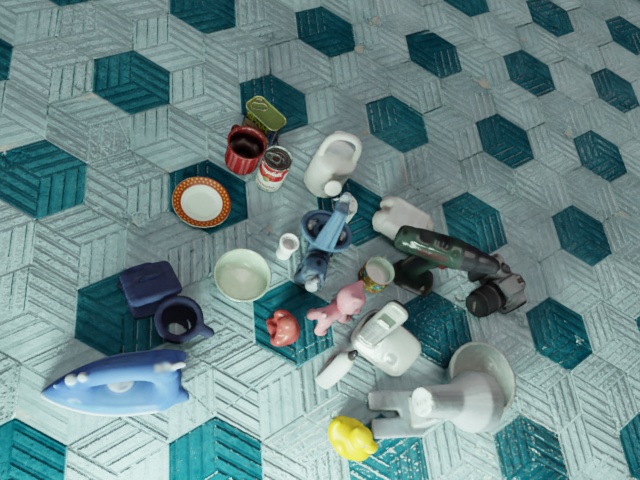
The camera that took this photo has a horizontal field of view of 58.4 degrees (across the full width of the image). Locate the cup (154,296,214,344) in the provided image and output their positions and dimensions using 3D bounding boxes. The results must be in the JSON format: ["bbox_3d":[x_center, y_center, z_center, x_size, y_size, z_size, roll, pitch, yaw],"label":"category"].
[{"bbox_3d":[-0.265,0.170,1.119,0.118,0.095,0.092,24,59,-7],"label":"cup"}]

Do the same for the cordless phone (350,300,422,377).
[{"bbox_3d":[0.157,0.201,1.203,0.147,0.185,0.094,36,59,0],"label":"cordless phone"}]

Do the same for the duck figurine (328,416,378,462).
[{"bbox_3d":[0.070,0.390,1.137,0.104,0.086,0.078,41,59,3],"label":"duck figurine"}]

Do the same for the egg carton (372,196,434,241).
[{"bbox_3d":[0.203,-0.038,1.405,0.150,0.069,0.107,30,59,-4],"label":"egg carton"}]

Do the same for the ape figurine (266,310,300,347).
[{"bbox_3d":[-0.073,0.180,1.185,0.076,0.092,0.078,28,59,-4],"label":"ape figurine"}]

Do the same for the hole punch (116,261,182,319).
[{"bbox_3d":[-0.338,0.090,1.135,0.109,0.091,0.101,-18,72,-26],"label":"hole punch"}]

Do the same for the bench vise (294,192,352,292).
[{"bbox_3d":[0.023,0.005,1.231,0.122,0.219,0.207,4,64,-18],"label":"bench vise"}]

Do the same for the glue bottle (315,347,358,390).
[{"bbox_3d":[0.043,0.247,1.147,0.037,0.173,0.078,37,59,1],"label":"glue bottle"}]

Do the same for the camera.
[{"bbox_3d":[0.416,0.118,1.386,0.137,0.100,0.143,-23,74,-27],"label":"camera"}]

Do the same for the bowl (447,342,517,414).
[{"bbox_3d":[0.348,0.316,1.280,0.168,0.074,0.167,8,63,-16],"label":"bowl"}]

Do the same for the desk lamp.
[{"bbox_3d":[0.228,0.335,1.147,0.204,0.213,0.118,2,64,-19],"label":"desk lamp"}]

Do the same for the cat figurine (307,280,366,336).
[{"bbox_3d":[0.046,0.142,1.232,0.128,0.117,0.067,-26,76,-28],"label":"cat figurine"}]

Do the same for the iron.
[{"bbox_3d":[-0.362,0.249,1.019,0.259,0.141,0.118,-3,66,-21],"label":"iron"}]

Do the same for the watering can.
[{"bbox_3d":[0.037,-0.180,1.342,0.101,0.194,0.173,-6,67,-22],"label":"watering can"}]

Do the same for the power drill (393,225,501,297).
[{"bbox_3d":[0.260,0.052,1.300,0.230,0.208,0.076,24,59,-7],"label":"power drill"}]
